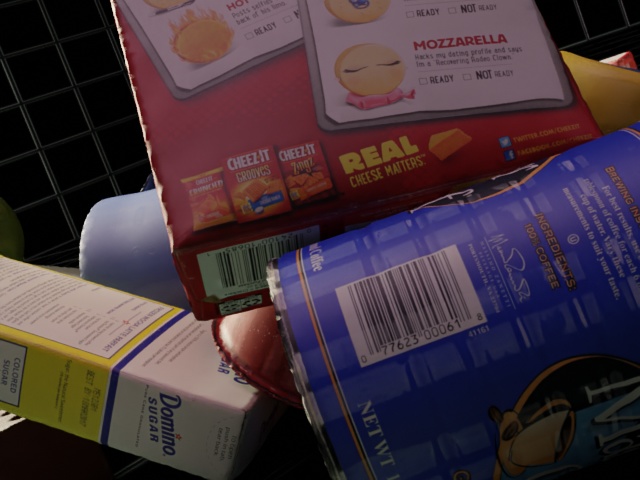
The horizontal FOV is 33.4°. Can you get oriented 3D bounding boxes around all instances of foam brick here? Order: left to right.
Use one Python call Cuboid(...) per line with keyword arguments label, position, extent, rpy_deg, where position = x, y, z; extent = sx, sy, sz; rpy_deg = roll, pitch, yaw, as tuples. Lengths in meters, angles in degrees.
Cuboid(label="foam brick", position=(-0.150, 0.111, 0.557), extent=(0.052, 0.051, 0.078), rpy_deg=(-25, 9, -26))

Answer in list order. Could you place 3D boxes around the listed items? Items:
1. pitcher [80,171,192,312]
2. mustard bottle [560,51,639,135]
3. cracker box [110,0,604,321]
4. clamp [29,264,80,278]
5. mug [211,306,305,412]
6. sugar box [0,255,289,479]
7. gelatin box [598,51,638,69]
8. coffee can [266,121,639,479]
Cuboid(label="pitcher", position=(-0.004, 0.001, 0.616), extent=(0.243, 0.149, 0.145), rpy_deg=(-16, 6, 13))
Cuboid(label="mustard bottle", position=(0.162, -0.055, 0.529), extent=(0.191, 0.058, 0.096), rpy_deg=(10, 0, 1))
Cuboid(label="cracker box", position=(0.000, -0.086, 0.452), extent=(0.164, 0.214, 0.072), rpy_deg=(-15, -30, -6))
Cuboid(label="clamp", position=(-0.162, 0.033, 0.884), extent=(0.210, 0.036, 0.164), rpy_deg=(18, 29, 38))
Cuboid(label="mug", position=(0.014, 0.029, 0.489), extent=(0.117, 0.082, 0.093), rpy_deg=(38, 27, 32))
Cuboid(label="sugar box", position=(-0.106, 0.058, 0.520), extent=(0.176, 0.048, 0.093), rpy_deg=(18, 18, 11))
Cuboid(label="gelatin box", position=(0.215, -0.100, 0.840), extent=(0.089, 0.073, 0.030), rpy_deg=(-12, 15, 46))
Cuboid(label="coffee can", position=(0.065, 0.030, 0.358), extent=(0.140, 0.103, 0.103), rpy_deg=(-21, 8, 3))
